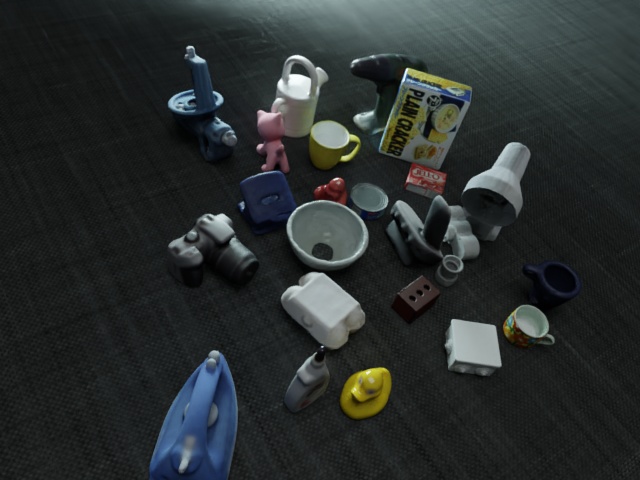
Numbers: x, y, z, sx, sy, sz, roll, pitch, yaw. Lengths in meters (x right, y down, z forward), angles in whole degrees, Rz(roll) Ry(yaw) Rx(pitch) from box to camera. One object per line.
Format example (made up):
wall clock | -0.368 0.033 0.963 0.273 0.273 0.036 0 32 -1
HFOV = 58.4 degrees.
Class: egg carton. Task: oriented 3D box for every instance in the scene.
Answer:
egg carton | 0.005 0.130 1.062 0.150 0.069 0.107 39 54 18

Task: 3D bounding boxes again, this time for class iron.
iron | -0.179 0.258 0.868 0.118 0.141 0.258 11 50 -4

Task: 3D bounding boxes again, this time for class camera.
camera | -0.192 0.027 1.077 0.136 0.101 0.143 37 53 17

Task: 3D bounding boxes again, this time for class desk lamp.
desk lamp | 0.374 -0.096 1.238 0.117 0.213 0.203 29 51 11

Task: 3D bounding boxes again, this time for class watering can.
watering can | -0.050 -0.352 1.356 0.101 0.194 0.173 20 50 3

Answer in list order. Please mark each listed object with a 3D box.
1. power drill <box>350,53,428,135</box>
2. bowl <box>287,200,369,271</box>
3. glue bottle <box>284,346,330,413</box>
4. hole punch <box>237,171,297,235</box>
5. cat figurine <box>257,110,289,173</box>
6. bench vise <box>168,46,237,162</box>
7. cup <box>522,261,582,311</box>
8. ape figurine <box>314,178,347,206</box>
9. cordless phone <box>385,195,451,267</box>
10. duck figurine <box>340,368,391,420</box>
power drill | 0.153 -0.366 1.406 0.230 0.208 0.075 -21 59 -27
bowl | 0.011 0.004 1.161 0.167 0.075 0.167 7 51 -8
glue bottle | -0.012 0.217 0.920 0.078 0.173 0.037 -32 64 -32
hole punch | -0.106 -0.079 1.190 0.109 0.091 0.101 -21 59 -27
cat figurine | -0.105 -0.232 1.296 0.067 0.118 0.127 -8 54 -19
bench vise | -0.242 -0.298 1.251 0.207 0.220 0.122 31 51 12
cup | 0.459 0.099 1.178 0.117 0.095 0.092 23 50 6
ape figurine | 0.029 -0.099 1.238 0.076 0.092 0.077 -22 59 -27
cordless phone | 0.213 -0.045 1.177 0.094 0.185 0.147 -15 57 -24
duck figurine | 0.085 0.249 0.974 0.105 0.086 0.077 -33 65 -32
